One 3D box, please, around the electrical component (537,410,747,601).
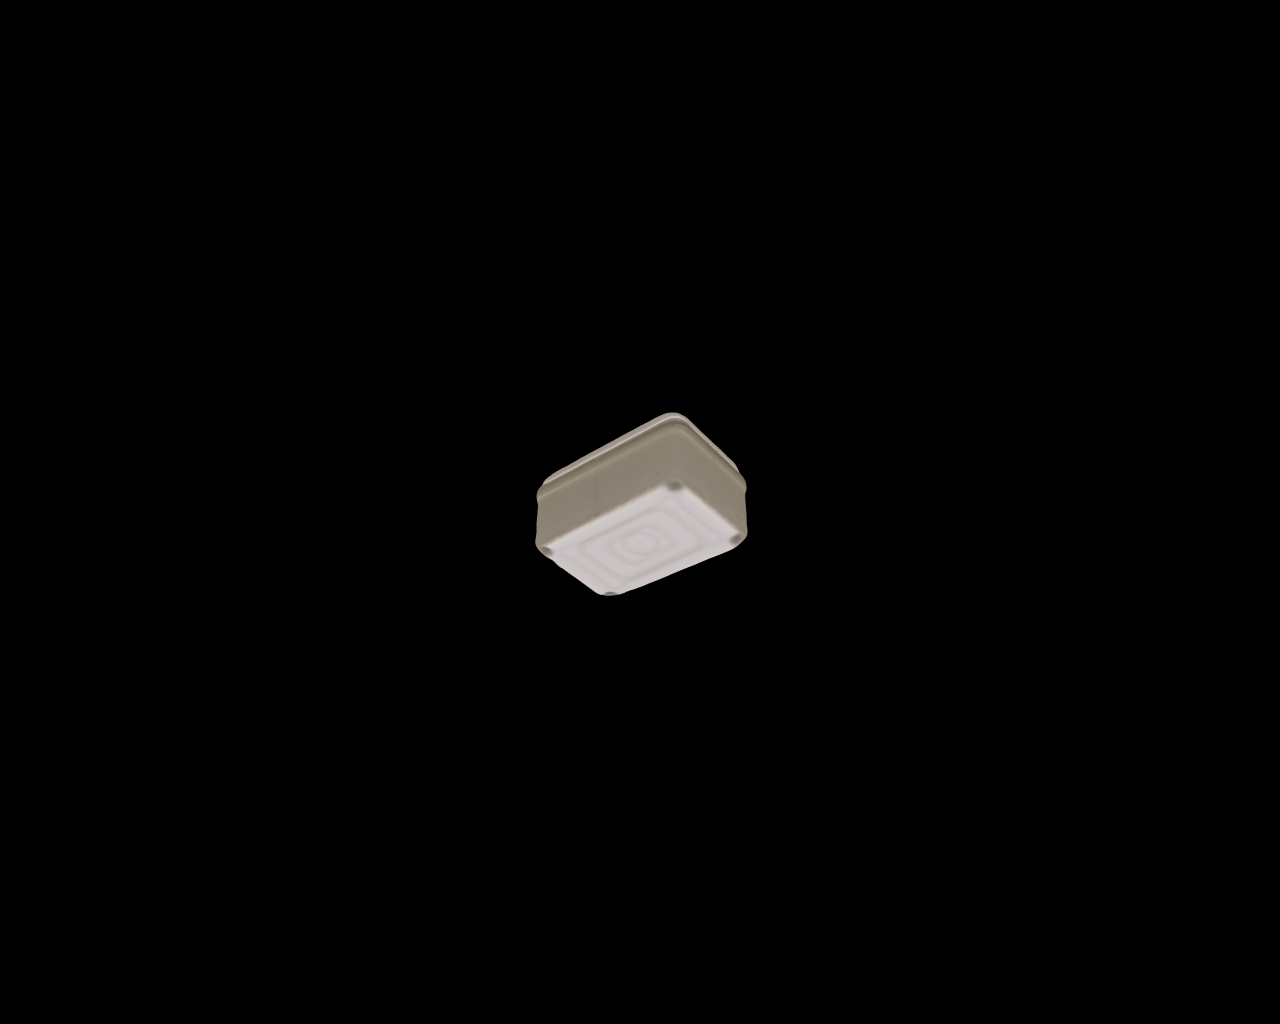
[{"bbox_3d":[0.001,-0.003,0.650,0.113,0.057,0.078,-25,-45,28],"label":"electrical component"}]
